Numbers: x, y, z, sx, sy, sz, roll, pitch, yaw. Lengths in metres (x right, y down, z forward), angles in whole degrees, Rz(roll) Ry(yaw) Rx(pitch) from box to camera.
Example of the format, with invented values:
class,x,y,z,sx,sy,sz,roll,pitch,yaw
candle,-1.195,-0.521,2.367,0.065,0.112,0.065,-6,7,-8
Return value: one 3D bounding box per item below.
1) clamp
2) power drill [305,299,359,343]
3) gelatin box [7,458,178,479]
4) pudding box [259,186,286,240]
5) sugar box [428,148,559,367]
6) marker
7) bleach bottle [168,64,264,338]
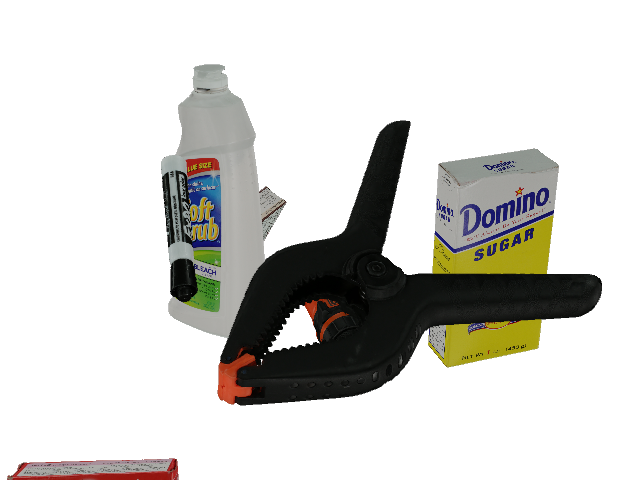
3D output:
class,x,y,z,sx,sy,sz,roll,pitch,yaw
clamp,0.025,0.017,0.578,0.209,0.165,0.036,-25,-33,-24
power drill,0.086,0.081,1.116,0.187,0.057,0.184,-6,28,-14
gelatin box,-0.120,0.157,0.574,0.089,0.073,0.030,-2,4,-1
pudding box,-0.096,-0.007,1.305,0.039,0.090,0.113,34,31,7
sugar box,0.143,0.016,0.895,0.093,0.176,0.048,-10,32,-17
marker,-0.100,-0.009,0.754,0.020,0.121,0.020,-7,-35,-5
bleach bottle,-0.102,-0.039,0.997,0.103,0.251,0.067,17,29,38
